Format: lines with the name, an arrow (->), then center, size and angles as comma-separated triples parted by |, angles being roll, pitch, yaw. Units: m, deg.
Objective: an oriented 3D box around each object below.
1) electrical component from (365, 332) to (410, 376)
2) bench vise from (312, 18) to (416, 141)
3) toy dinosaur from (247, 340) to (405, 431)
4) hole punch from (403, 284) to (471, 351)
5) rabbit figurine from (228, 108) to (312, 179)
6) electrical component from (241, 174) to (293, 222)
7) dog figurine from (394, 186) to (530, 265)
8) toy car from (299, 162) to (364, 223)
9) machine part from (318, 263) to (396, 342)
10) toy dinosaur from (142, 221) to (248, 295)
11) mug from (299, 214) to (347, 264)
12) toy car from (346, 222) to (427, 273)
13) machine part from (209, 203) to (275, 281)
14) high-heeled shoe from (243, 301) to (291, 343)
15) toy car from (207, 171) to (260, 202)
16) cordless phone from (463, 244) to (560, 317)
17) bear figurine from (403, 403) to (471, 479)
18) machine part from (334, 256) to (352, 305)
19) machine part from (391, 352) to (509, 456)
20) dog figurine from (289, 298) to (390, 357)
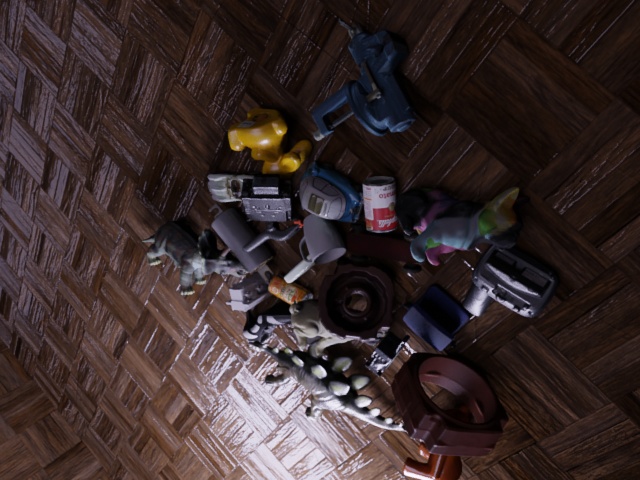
electrical component -> 0.158, 0.252, 1.236 | 0.048, 0.075, 0.119 | 37, 132, 16
bench vise -> 0.067, -0.279, 1.025 | 0.241, 0.129, 0.223 | -30, 93, 34
toy dinosaur -> 0.024, 0.371, 1.351 | 0.471, 0.105, 0.198 | 31, 135, -1
hole punch -> 0.235, 0.175, 1.133 | 0.142, 0.092, 0.115 | 39, 134, 13
rabbit figurine -> -0.099, -0.202, 1.209 | 0.163, 0.122, 0.173 | 5, 128, 25
electrical component -> -0.119, -0.095, 1.220 | 0.115, 0.058, 0.134 | -2, 150, 0
dog figurine -> 0.266, -0.050, 0.992 | 0.219, 0.108, 0.191 | -30, 61, 25
toy car -> 0.012, -0.091, 1.166 | 0.162, 0.103, 0.109 | 35, 128, 21
machine part -> 0.080, 0.138, 1.171 | 0.179, 0.179, 0.056 | 41, 168, 14
toy dinosaur -> -0.388, 0.016, 1.511 | 0.405, 0.131, 0.192 | 29, 113, 28
mug -> -0.003, -0.004, 1.227 | 0.109, 0.080, 0.107 | -34, 65, 35
toy car -> 0.143, 0.014, 1.149 | 0.202, 0.053, 0.089 | 9, 105, 38
machine part -> -0.199, 0.002, 1.383 | 0.243, 0.079, 0.079 | 51, 131, 7
high-heeled shoe -> -0.118, 0.239, 1.435 | 0.249, 0.086, 0.145 | 2, 115, 41
toy car -> -0.207, -0.130, 1.339 | 0.202, 0.056, 0.073 | 6, 114, 34
cordless phone -> 0.354, 0.106, 1.033 | 0.147, 0.089, 0.184 | 34, 138, 21
bear figurine -> 0.271, 0.455, 1.220 | 0.132, 0.120, 0.195 | 13, 116, 36
machine part -> 0.047, 0.104, 1.274 | 0.084, 0.039, 0.138 | 33, 129, 31
machine part -> 0.261, 0.326, 1.090 | 0.201, 0.201, 0.087 | 12, 121, -20
dog figurine -> 0.046, 0.179, 1.226 | 0.191, 0.172, 0.121 | -20, 54, 30
